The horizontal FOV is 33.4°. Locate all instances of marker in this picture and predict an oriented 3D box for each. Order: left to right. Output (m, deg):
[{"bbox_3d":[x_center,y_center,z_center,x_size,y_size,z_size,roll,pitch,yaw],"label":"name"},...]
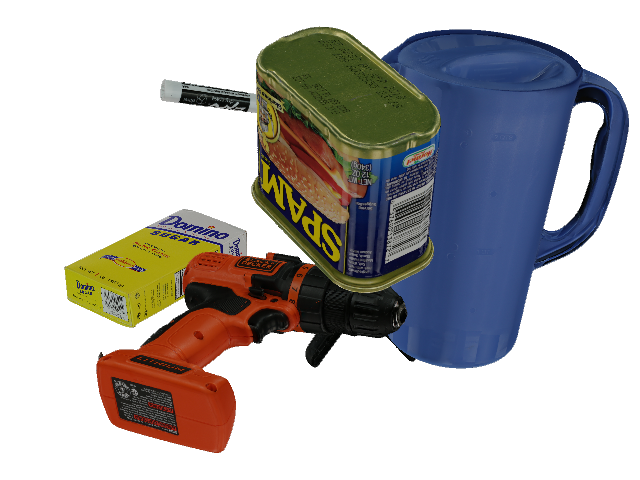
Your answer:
[{"bbox_3d":[-0.084,-0.127,0.965,0.121,0.020,0.020,5,-2,-21],"label":"marker"}]

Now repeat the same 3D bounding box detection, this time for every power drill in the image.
[{"bbox_3d":[-0.052,0.072,0.758,0.185,0.057,0.187,7,28,28],"label":"power drill"}]

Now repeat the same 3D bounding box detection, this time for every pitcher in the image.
[{"bbox_3d":[0.122,-0.028,0.806,0.144,0.243,0.149,-20,36,-36],"label":"pitcher"}]

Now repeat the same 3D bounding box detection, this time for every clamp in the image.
[{"bbox_3d":[0.053,0.073,1.176,0.120,0.171,0.039,7,-42,4],"label":"clamp"}]

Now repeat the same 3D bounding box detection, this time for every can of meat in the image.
[{"bbox_3d":[0.010,-0.040,0.503,0.057,0.084,0.102,-24,49,-25],"label":"can of meat"}]

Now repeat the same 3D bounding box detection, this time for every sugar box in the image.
[{"bbox_3d":[-0.166,0.024,1.100,0.093,0.048,0.175,20,35,31],"label":"sugar box"}]
